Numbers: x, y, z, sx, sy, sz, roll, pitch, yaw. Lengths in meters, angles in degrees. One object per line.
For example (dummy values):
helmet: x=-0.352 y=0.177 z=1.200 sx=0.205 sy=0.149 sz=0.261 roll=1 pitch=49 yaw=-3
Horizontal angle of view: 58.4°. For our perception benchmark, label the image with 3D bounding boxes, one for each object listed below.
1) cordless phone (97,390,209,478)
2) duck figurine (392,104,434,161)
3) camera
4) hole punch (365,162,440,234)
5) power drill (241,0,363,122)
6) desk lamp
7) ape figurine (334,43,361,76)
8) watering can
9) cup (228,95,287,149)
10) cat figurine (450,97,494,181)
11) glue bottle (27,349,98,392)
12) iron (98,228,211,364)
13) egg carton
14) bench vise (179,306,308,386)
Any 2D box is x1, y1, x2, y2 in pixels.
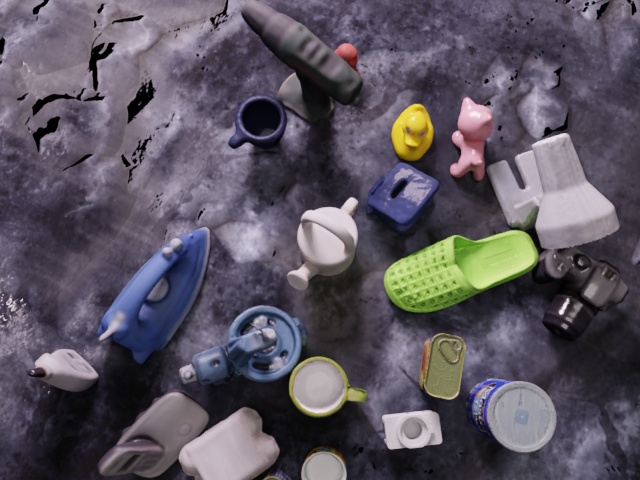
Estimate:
cordless phone: x=-0.259 y=0.306 z=0.889 sx=0.094 sy=0.185 sz=0.148 roll=40 pitch=81 yaw=8
duck figurine: x=0.173 y=-0.205 z=1.042 sx=0.077 sy=0.086 sz=0.104 roll=12 pitch=79 yaw=3
camera: x=0.429 y=0.091 z=0.973 sx=0.143 sy=0.101 sz=0.137 roll=36 pitch=81 yaw=7
hole punch: x=0.143 y=-0.077 z=1.014 sx=0.101 sy=0.091 sz=0.109 roll=39 pitch=81 yaw=8
power drill: x=-0.032 y=-0.297 z=0.999 sx=0.229 sy=0.208 sz=0.076 roll=34 pitch=81 yaw=7
desk lamp: x=0.379 y=-0.076 z=0.950 sx=0.118 sy=0.213 sz=0.203 roll=-20 pitch=79 yaw=-4
ape figurine: x=0.048 y=-0.331 z=1.065 sx=0.076 sy=0.092 sz=0.078 roll=22 pitch=79 yaw=5
watering can: x=0.011 y=0.005 z=0.945 sx=0.101 sy=0.194 sz=0.173 roll=11 pitch=79 yaw=3
cup: x=-0.112 y=-0.194 z=1.036 sx=0.118 sy=0.095 sz=0.091 roll=-41 pitch=81 yaw=-7
cat figurine: x=0.276 y=-0.183 z=1.021 sx=0.067 sy=0.118 sz=0.128 roll=2 pitch=78 yaw=1
glue bottle: x=-0.419 y=0.209 z=0.915 sx=0.078 sy=0.173 sz=0.037 roll=43 pitch=82 yaw=8
iron: x=-0.274 y=0.073 z=0.959 sx=0.118 sy=0.141 sz=0.258 roll=30 pitch=80 yaw=6
egg carton: x=-0.147 y=0.352 z=0.938 sx=0.150 sy=0.069 sz=0.107 roll=-34 pitch=80 yaw=-6
bench vise: x=-0.117 y=0.185 z=0.895 sx=0.207 sy=0.220 sz=0.121 roll=-39 pitch=81 yaw=-7
